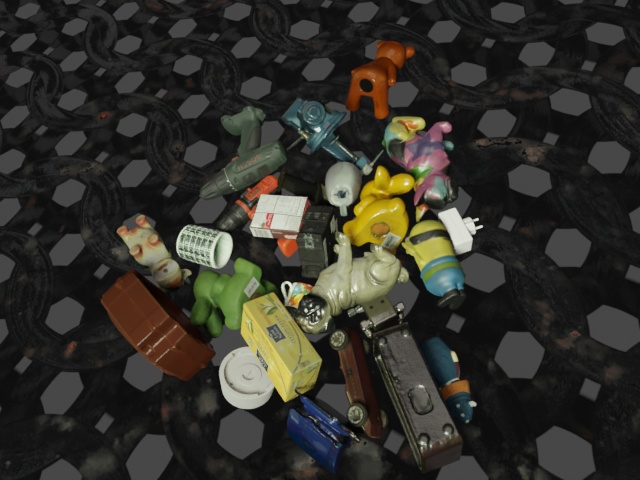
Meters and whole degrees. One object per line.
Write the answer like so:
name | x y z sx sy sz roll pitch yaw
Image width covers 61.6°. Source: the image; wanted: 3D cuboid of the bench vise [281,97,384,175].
bench vise | 0.019 -0.228 1.231 0.240 0.223 0.129 40 76 -3

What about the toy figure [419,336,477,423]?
toy figure | 0.228 0.246 0.948 0.058 0.064 0.154 -2 55 -35

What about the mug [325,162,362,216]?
mug | 0.046 -0.102 1.154 0.081 0.109 0.107 4 24 7

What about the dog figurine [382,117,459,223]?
dog figurine | 0.212 -0.152 1.165 0.192 0.108 0.219 11 65 16

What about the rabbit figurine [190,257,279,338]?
rabbit figurine | -0.193 0.120 1.096 0.170 0.121 0.159 10 65 38

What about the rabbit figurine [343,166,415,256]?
rabbit figurine | 0.120 -0.075 1.115 0.122 0.162 0.173 15 31 -9

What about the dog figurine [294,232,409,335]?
dog figurine | 0.059 0.105 0.997 0.173 0.121 0.190 16 71 17

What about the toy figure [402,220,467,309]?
toy figure | 0.233 0.044 1.053 0.089 0.082 0.180 -32 54 14

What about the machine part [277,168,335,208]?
machine part | -0.031 -0.115 1.188 0.139 0.039 0.084 17 45 -28

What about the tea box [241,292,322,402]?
tea box | -0.074 0.191 0.972 0.068 0.098 0.170 -20 51 -30

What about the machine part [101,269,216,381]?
machine part | -0.306 0.163 1.019 0.087 0.201 0.201 -43 61 -11

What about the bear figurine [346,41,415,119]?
bear figurine | 0.153 -0.410 1.343 0.120 0.131 0.196 19 47 20

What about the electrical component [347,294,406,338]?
electrical component | 0.115 0.145 1.039 0.102 0.045 0.078 -32 58 -9

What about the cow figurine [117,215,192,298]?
cow figurine | -0.355 0.043 1.164 0.085 0.127 0.195 -38 45 -13

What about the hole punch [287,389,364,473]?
hole punch | 0.001 0.328 0.915 0.142 0.115 0.092 33 79 27

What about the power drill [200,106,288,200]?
power drill | -0.195 -0.214 1.293 0.232 0.085 0.207 -20 51 16

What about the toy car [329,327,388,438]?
toy car | 0.065 0.251 0.959 0.053 0.089 0.202 -26 57 22

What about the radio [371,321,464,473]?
radio | 0.159 0.261 0.909 0.073 0.131 0.230 -21 58 -4

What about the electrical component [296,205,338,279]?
electrical component | -0.002 -0.003 1.102 0.058 0.114 0.134 6 36 13
